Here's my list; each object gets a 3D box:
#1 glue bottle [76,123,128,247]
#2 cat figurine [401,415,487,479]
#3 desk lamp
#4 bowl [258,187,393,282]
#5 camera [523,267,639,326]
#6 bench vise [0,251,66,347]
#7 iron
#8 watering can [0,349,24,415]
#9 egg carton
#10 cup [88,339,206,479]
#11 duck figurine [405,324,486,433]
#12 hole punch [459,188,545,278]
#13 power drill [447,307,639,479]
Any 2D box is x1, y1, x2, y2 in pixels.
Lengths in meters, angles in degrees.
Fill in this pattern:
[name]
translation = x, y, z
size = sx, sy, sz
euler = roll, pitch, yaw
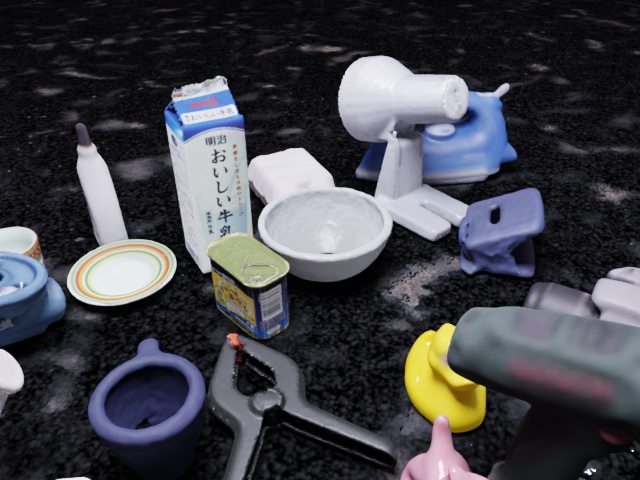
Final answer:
[glue bottle]
translation = -0.292, -0.072, 0.749
size = 0.037, 0.173, 0.078
euler = -21, 40, -26
[cat figurine]
translation = 0.100, 0.190, 0.418
size = 0.067, 0.118, 0.127
euler = -2, 35, -1
[desk lamp]
translation = 0.127, -0.141, 0.809
size = 0.118, 0.214, 0.202
euler = -28, 43, -33
[bowl]
translation = 0.007, 0.003, 0.726
size = 0.167, 0.075, 0.167
euler = 0, 35, 0
[camera]
translation = 0.288, 0.077, 0.594
size = 0.136, 0.101, 0.143
euler = 20, 40, 27
[bench vise]
translation = -0.356, 0.044, 0.542
size = 0.121, 0.220, 0.208
euler = 12, 37, 18
[iron]
translation = 0.185, -0.174, 0.919
size = 0.258, 0.141, 0.118
euler = -7, 35, -9
[watering can]
translation = -0.326, 0.131, 0.440
size = 0.173, 0.194, 0.100
euler = -29, 44, -34
[egg carton]
translation = -0.042, -0.080, 0.849
size = 0.107, 0.069, 0.150
euler = -17, 38, -22
[cup]
translation = -0.142, 0.152, 0.495
size = 0.092, 0.095, 0.117
euler = -9, 36, -12
[duck figurine]
translation = 0.123, 0.118, 0.550
size = 0.077, 0.086, 0.104
euler = -8, 36, -11
[hole punch]
translation = 0.230, -0.014, 0.734
size = 0.101, 0.091, 0.109
euler = 7, 36, 11
[power drill]
translation = 0.199, 0.142, 0.408
size = 0.228, 0.209, 0.076
euler = 20, 40, 27
